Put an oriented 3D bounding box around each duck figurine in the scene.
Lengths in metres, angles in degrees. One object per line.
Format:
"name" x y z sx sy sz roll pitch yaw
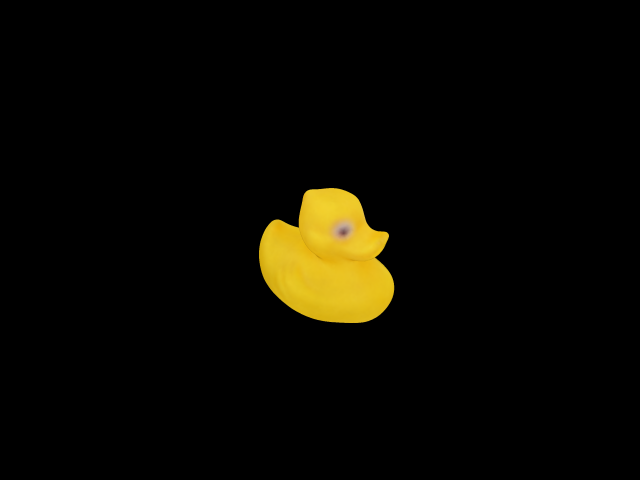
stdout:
"duck figurine" 0.004 0.001 0.400 0.104 0.086 0.078 22 45 24
